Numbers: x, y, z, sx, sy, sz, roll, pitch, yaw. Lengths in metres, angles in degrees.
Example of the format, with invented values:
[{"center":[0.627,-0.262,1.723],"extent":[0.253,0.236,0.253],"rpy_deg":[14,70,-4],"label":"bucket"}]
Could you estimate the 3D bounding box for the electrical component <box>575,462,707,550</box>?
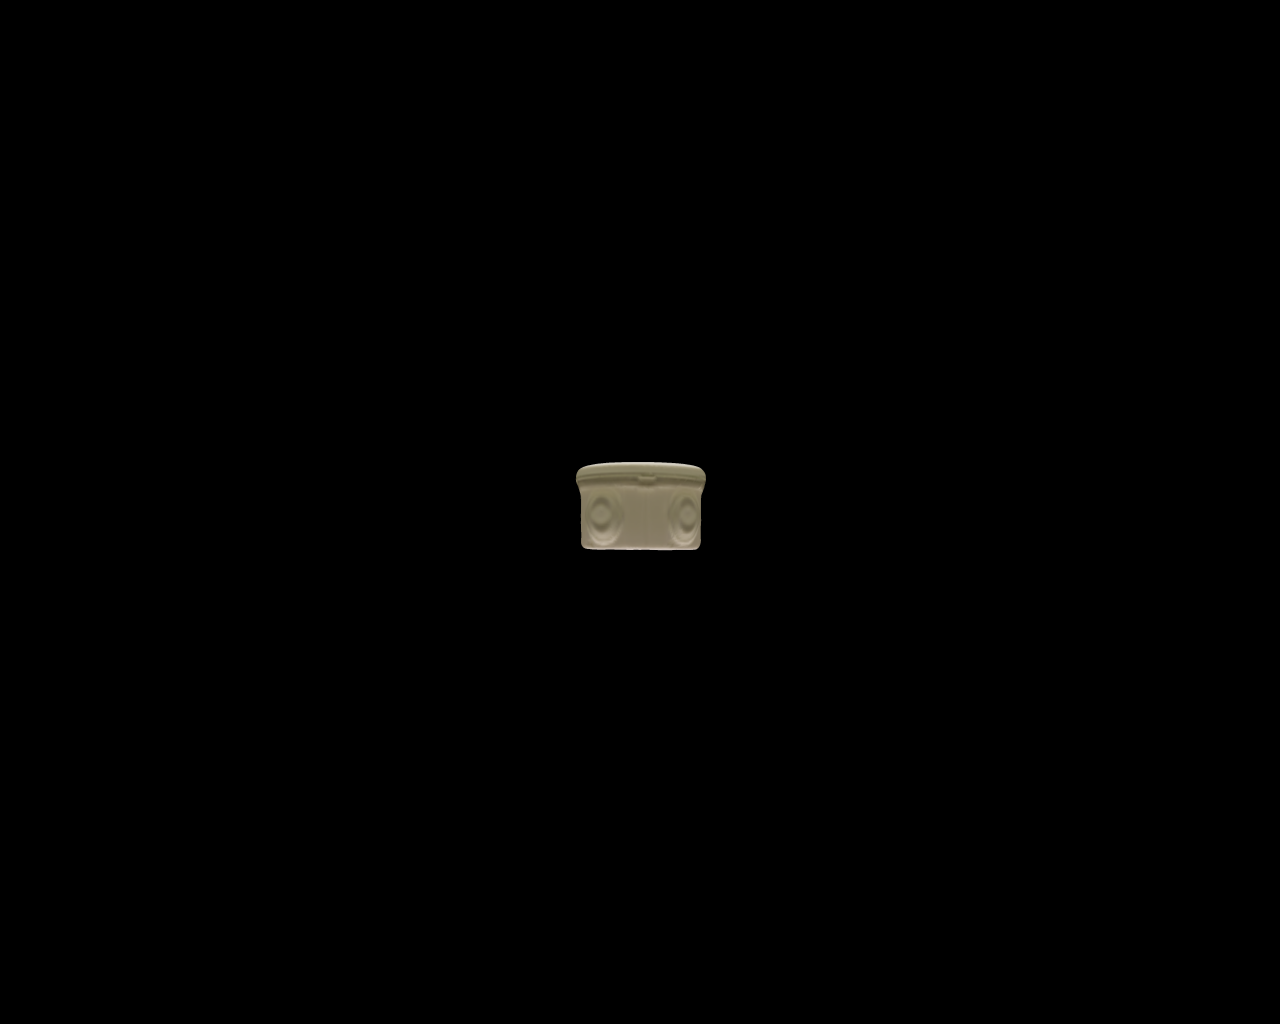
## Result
[{"center":[0.001,-0.003,0.650],"extent":[0.080,0.051,0.080],"rpy_deg":[0,-2,0],"label":"electrical component"}]
